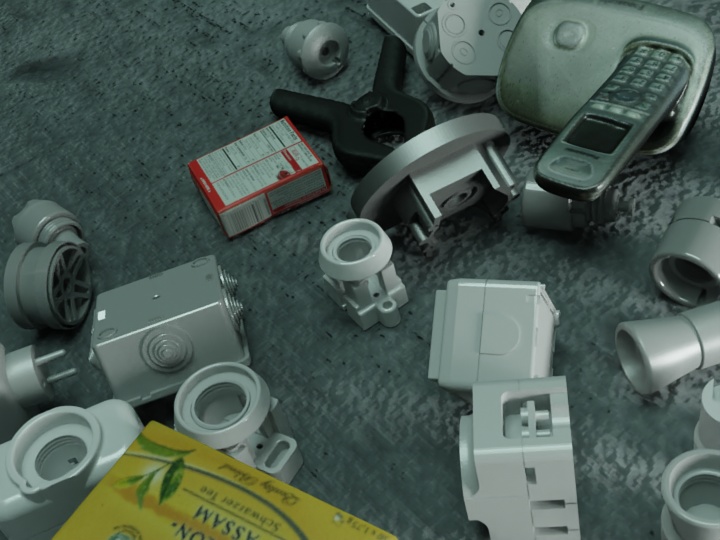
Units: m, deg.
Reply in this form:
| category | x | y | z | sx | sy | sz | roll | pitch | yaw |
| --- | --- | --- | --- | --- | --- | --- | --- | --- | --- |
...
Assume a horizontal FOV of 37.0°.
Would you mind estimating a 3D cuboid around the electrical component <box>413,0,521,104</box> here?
| category | x | y | z | sx | sy | sz | roll | pitch | yaw |
| --- | --- | --- | --- | --- | --- | --- | --- | --- | --- |
| electrical component | 0.085 | -0.172 | 0.825 | 0.080 | 0.051 | 0.080 | 2 | 80 | -13 |

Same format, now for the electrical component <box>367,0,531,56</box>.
| category | x | y | z | sx | sy | sz | roll | pitch | yaw |
| --- | --- | --- | --- | --- | --- | --- | --- | --- | --- |
| electrical component | 0.072 | -0.235 | 0.907 | 0.109 | 0.056 | 0.108 | -27 | 46 | -11 |

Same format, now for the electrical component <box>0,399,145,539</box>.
| category | x | y | z | sx | sy | sz | roll | pitch | yaw |
| --- | --- | --- | --- | --- | --- | --- | --- | --- | --- |
| electrical component | -0.169 | 0.120 | 0.632 | 0.095 | 0.059 | 0.053 | -23 | 45 | -6 |

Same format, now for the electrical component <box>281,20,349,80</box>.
| category | x | y | z | sx | sy | sz | roll | pitch | yaw |
| --- | --- | --- | --- | --- | --- | --- | --- | --- | --- |
| electrical component | -0.043 | -0.190 | 0.906 | 0.048 | 0.048 | 0.062 | -36 | 42 | -19 |

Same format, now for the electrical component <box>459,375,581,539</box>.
| category | x | y | z | sx | sy | sz | roll | pitch | yaw |
| --- | --- | --- | --- | --- | --- | --- | --- | --- | --- |
| electrical component | 0.083 | 0.101 | 0.559 | 0.056 | 0.089 | 0.050 | -5 | 46 | 10 |

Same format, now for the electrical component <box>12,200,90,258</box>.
| category | x | y | z | sx | sy | sz | roll | pitch | yaw |
| --- | --- | --- | --- | --- | --- | --- | --- | --- | --- |
| electrical component | -0.225 | -0.024 | 0.797 | 0.062 | 0.043 | 0.043 | 28 | 60 | 33 |

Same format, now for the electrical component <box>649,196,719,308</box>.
| category | x | y | z | sx | sy | sz | roll | pitch | yaw |
| --- | --- | --- | --- | --- | --- | --- | --- | --- | --- |
| electrical component | 0.209 | -0.009 | 0.656 | 0.055 | 0.055 | 0.047 | 21 | 59 | 31 |

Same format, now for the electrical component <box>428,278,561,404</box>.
| category | x | y | z | sx | sy | sz | roll | pitch | yaw |
| --- | --- | --- | --- | --- | --- | --- | --- | --- | --- |
| electrical component | 0.079 | 0.045 | 0.617 | 0.061 | 0.096 | 0.061 | 2 | 77 | 18 |

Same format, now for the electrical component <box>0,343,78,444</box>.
| category | x | y | z | sx | sy | sz | roll | pitch | yaw |
| --- | --- | --- | --- | --- | --- | --- | --- | --- | --- |
| electrical component | -0.220 | 0.071 | 0.680 | 0.079 | 0.077 | 0.043 | -20 | 45 | -4 |

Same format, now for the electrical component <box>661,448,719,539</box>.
| category | x | y | z | sx | sy | sz | roll | pitch | yaw |
| --- | --- | --- | --- | --- | --- | --- | --- | --- | --- |
| electrical component | 0.174 | 0.123 | 0.538 | 0.045 | 0.055 | 0.045 | -8 | 45 | 8 |

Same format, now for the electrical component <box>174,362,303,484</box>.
| category | x | y | z | sx | sy | sz | roll | pitch | yaw |
| --- | --- | --- | --- | --- | --- | --- | --- | --- | --- |
| electrical component | -0.077 | 0.092 | 0.635 | 0.078 | 0.057 | 0.058 | 18 | 54 | 29 |

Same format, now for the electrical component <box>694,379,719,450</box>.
| category | x | y | z | sx | sy | sz | roll | pitch | yaw |
| --- | --- | --- | --- | --- | --- | --- | --- | --- | --- |
| electrical component | 0.200 | 0.083 | 0.575 | 0.040 | 0.046 | 0.040 | -8 | 46 | 8 |

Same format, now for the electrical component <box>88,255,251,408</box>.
| category | x | y | z | sx | sy | sz | roll | pitch | yaw |
| --- | --- | --- | --- | --- | --- | --- | --- | --- | --- |
| electrical component | -0.122 | 0.037 | 0.687 | 0.100 | 0.048 | 0.099 | -20 | 24 | -3 |

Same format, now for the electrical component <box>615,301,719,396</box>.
| category | x | y | z | sx | sy | sz | roll | pitch | yaw |
| --- | --- | --- | --- | --- | --- | --- | --- | --- | --- |
| electrical component | 0.187 | 0.042 | 0.622 | 0.065 | 0.044 | 0.044 | -17 | 45 | -7 |

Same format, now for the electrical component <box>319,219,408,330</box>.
| category | x | y | z | sx | sy | sz | roll | pitch | yaw |
| --- | --- | --- | --- | --- | --- | --- | --- | --- | --- |
| electrical component | 0.000 | 0.000 | 0.703 | 0.048 | 0.055 | 0.066 | -33 | 48 | -16 |

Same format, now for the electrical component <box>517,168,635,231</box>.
| category | x | y | z | sx | sy | sz | roll | pitch | yaw |
| --- | --- | --- | --- | --- | --- | --- | --- | --- | --- |
| electrical component | 0.143 | -0.046 | 0.718 | 0.078 | 0.040 | 0.040 | 7 | 50 | 22 |
